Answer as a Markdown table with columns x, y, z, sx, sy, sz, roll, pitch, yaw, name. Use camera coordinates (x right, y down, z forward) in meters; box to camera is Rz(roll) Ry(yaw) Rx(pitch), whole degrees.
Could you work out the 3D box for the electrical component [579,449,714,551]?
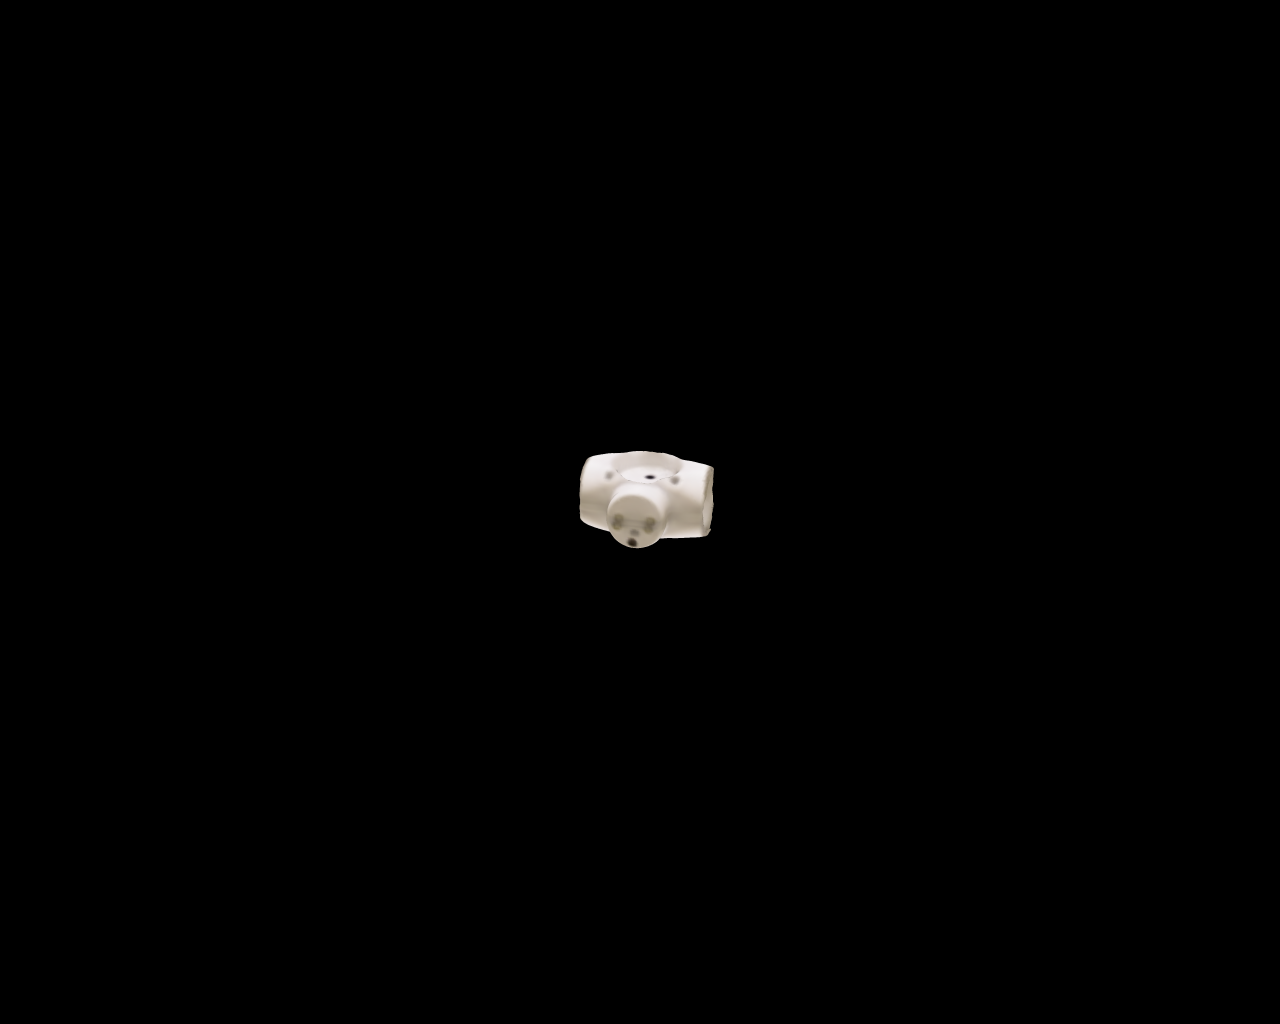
| x | y | z | sx | sy | sz | roll | pitch | yaw | name |
| --- | --- | --- | --- | --- | --- | --- | --- | --- | --- |
| 0.001 | -0.003 | 0.650 | 0.077 | 0.044 | 0.079 | 6 | 28 | 12 | electrical component |
